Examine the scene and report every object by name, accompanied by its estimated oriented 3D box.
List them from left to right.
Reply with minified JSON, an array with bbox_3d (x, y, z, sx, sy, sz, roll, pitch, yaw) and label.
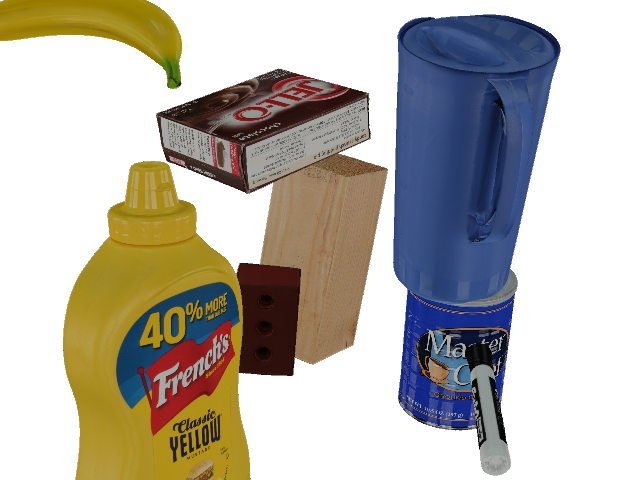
[{"bbox_3d":[-0.187,-0.173,0.852,0.198,0.069,0.037,15,-38,18],"label":"banana"},{"bbox_3d":[-0.078,0.057,0.514,0.058,0.192,0.096,13,21,40],"label":"mustard bottle"},{"bbox_3d":[-0.036,-0.075,0.705,0.113,0.039,0.090,-29,35,-35],"label":"pudding box"},{"bbox_3d":[-0.044,0.064,0.868,0.053,0.078,0.051,3,15,0],"label":"foam brick"},{"bbox_3d":[-0.004,0.014,1.149,0.090,0.206,0.090,19,19,27],"label":"wood block"},{"bbox_3d":[0.130,0.095,1.028,0.103,0.140,0.103,2,25,-1],"label":"coffee can"},{"bbox_3d":[0.127,-0.062,0.926,0.145,0.243,0.149,19,36,25],"label":"pitcher"},{"bbox_3d":[0.114,0.111,0.731,0.020,0.020,0.121,0,32,2],"label":"marker"}]
